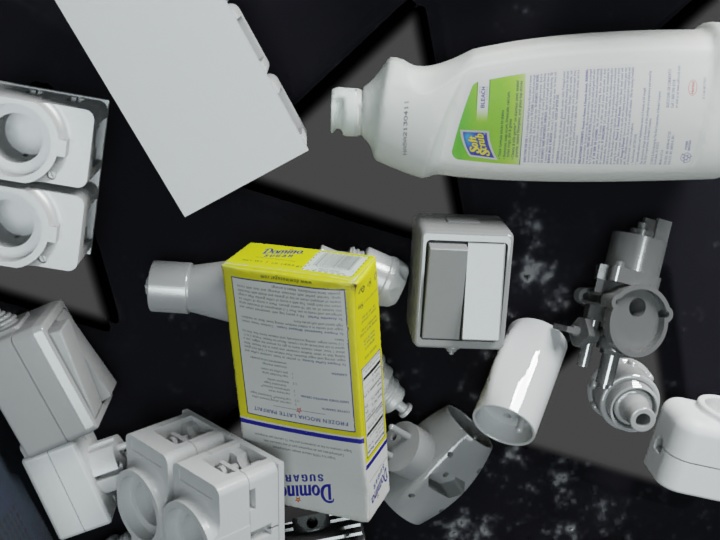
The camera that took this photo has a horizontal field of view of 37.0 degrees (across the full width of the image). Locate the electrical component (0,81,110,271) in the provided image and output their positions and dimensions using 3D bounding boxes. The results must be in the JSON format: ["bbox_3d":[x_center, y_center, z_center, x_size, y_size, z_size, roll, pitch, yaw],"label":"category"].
[{"bbox_3d":[-0.263,-0.068,0.681,0.186,0.060,0.105,9,105,-5],"label":"electrical component"}]

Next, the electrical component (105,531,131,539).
[{"bbox_3d":[-0.170,0.205,0.777,0.061,0.035,0.035,-37,104,5],"label":"electrical component"}]

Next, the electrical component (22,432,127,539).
[{"bbox_3d":[-0.183,0.138,0.750,0.077,0.047,0.065,-20,106,2],"label":"electrical component"}]

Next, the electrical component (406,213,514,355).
[{"bbox_3d":[0.066,0.014,0.720,0.062,0.061,0.096,2,106,-3],"label":"electrical component"}]

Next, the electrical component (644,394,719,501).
[{"bbox_3d":[0.259,0.127,0.765,0.095,0.053,0.059,13,105,-6],"label":"electrical component"}]

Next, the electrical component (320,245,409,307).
[{"bbox_3d":[0.000,0.000,0.726,0.061,0.035,0.035,23,104,-6],"label":"electrical component"}]

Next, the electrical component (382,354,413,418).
[{"bbox_3d":[0.004,0.074,0.745,0.078,0.040,0.040,41,100,-13],"label":"electrical component"}]

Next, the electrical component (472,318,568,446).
[{"bbox_3d":[0.107,0.086,0.740,0.043,0.077,0.079,22,144,10],"label":"electrical component"}]

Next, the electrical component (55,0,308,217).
[{"bbox_3d":[-0.106,-0.124,0.672,0.089,0.061,0.150,-28,105,5],"label":"electrical component"}]

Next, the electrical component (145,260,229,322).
[{"bbox_3d":[-0.110,0.012,0.722,0.065,0.044,0.044,4,106,1],"label":"electrical component"}]

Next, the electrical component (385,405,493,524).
[{"bbox_3d":[0.040,0.130,0.753,0.079,0.043,0.077,33,103,-36],"label":"electrical component"}]

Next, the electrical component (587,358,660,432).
[{"bbox_3d":[0.187,0.092,0.747,0.048,0.062,0.048,-1,106,-3],"label":"electrical component"}]

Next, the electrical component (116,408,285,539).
[{"bbox_3d":[-0.108,0.204,0.731,0.060,0.105,0.186,-16,115,-42],"label":"electrical component"}]

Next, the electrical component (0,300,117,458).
[{"bbox_3d":[-0.211,0.065,0.720,0.061,0.061,0.096,-23,106,4],"label":"electrical component"}]
